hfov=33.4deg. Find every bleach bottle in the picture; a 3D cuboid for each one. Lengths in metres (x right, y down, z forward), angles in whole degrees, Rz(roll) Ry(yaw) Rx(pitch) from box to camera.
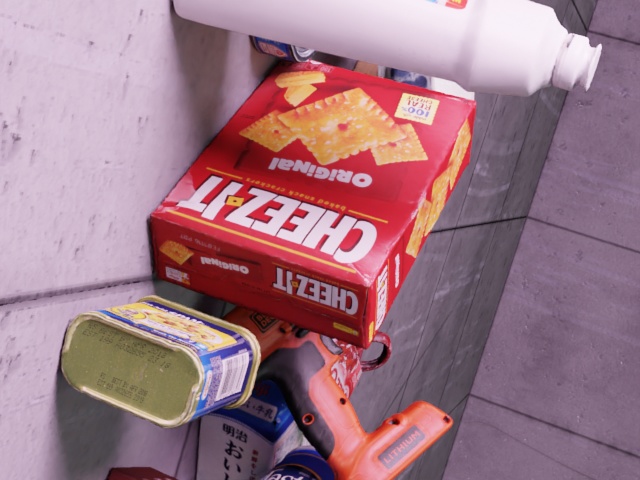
[{"bbox_3d":[0.043,-0.138,0.639,0.102,0.251,0.068,-46,150,-55],"label":"bleach bottle"}]

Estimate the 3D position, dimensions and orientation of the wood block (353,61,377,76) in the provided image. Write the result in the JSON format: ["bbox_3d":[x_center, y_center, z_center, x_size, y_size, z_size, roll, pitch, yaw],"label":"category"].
[{"bbox_3d":[0.094,-0.172,1.060,0.091,0.090,0.206,65,46,-68],"label":"wood block"}]

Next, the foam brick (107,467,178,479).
[{"bbox_3d":[-0.131,0.207,0.814,0.078,0.053,0.051,41,69,-73],"label":"foam brick"}]

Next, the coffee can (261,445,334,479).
[{"bbox_3d":[-0.031,0.247,0.867,0.140,0.103,0.103,-34,141,-47],"label":"coffee can"}]

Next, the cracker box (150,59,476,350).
[{"bbox_3d":[0.002,-0.040,0.773,0.072,0.164,0.213,90,25,-43],"label":"cracker box"}]

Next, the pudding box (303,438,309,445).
[{"bbox_3d":[-0.016,0.183,1.189,0.113,0.039,0.090,-52,156,-44],"label":"pudding box"}]

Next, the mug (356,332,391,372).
[{"bbox_3d":[0.014,0.110,1.078,0.093,0.117,0.081,-95,-170,-45],"label":"mug"}]

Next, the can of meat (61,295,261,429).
[{"bbox_3d":[-0.102,0.077,0.681,0.083,0.102,0.057,-5,112,-70],"label":"can of meat"}]

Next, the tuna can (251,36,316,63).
[{"bbox_3d":[-0.018,-0.176,0.790,0.086,0.034,0.086,19,90,-74],"label":"tuna can"}]

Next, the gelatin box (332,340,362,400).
[{"bbox_3d":[0.006,0.119,0.935,0.073,0.030,0.089,-60,153,-33],"label":"gelatin box"}]

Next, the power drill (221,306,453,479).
[{"bbox_3d":[0.018,0.100,0.861,0.184,0.188,0.057,-38,173,-20],"label":"power drill"}]
